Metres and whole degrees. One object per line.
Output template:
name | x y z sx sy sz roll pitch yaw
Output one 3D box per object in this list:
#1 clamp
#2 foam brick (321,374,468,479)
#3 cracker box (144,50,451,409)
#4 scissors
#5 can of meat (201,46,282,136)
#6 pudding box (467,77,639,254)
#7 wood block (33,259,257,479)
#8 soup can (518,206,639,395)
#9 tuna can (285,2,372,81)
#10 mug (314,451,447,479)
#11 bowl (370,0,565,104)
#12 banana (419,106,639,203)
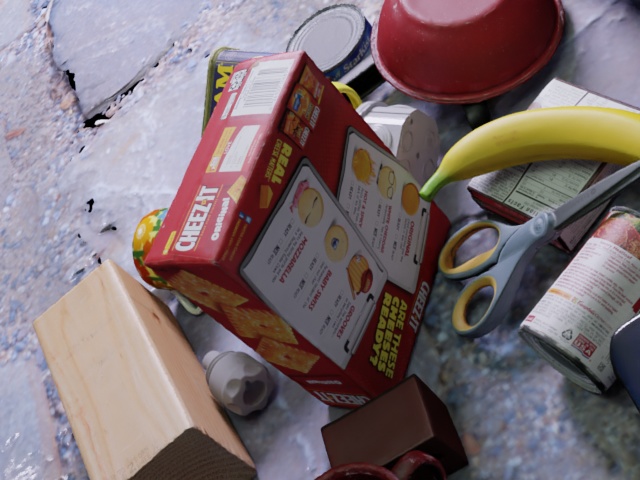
clamp | 0.089 -0.177 0.927 0.165 0.036 0.210 3 61 30
foam brick | 0.050 0.138 0.714 0.078 0.053 0.051 -33 45 14
cracker box | -0.005 0.001 0.740 0.072 0.213 0.164 -1 58 38
scissors | 0.144 0.012 0.712 0.202 0.016 0.096 -19 58 56
can of meat | -0.055 -0.121 0.961 0.084 0.057 0.102 11 97 37
pudding box | 0.175 -0.056 0.776 0.113 0.039 0.090 -52 45 -4
wood block | -0.142 0.122 0.840 0.090 0.090 0.206 -40 43 3
soup can | 0.183 0.039 0.678 0.102 0.068 0.069 -51 44 -5
tuna can | 0.012 -0.176 0.989 0.086 0.033 0.086 -20 49 24
mug | 0.041 0.186 0.662 0.093 0.081 0.117 18 71 43
bowl | 0.114 -0.189 0.865 0.162 0.055 0.162 -9 56 13
banana | 0.165 -0.062 0.732 0.198 0.037 0.069 -6 63 33
